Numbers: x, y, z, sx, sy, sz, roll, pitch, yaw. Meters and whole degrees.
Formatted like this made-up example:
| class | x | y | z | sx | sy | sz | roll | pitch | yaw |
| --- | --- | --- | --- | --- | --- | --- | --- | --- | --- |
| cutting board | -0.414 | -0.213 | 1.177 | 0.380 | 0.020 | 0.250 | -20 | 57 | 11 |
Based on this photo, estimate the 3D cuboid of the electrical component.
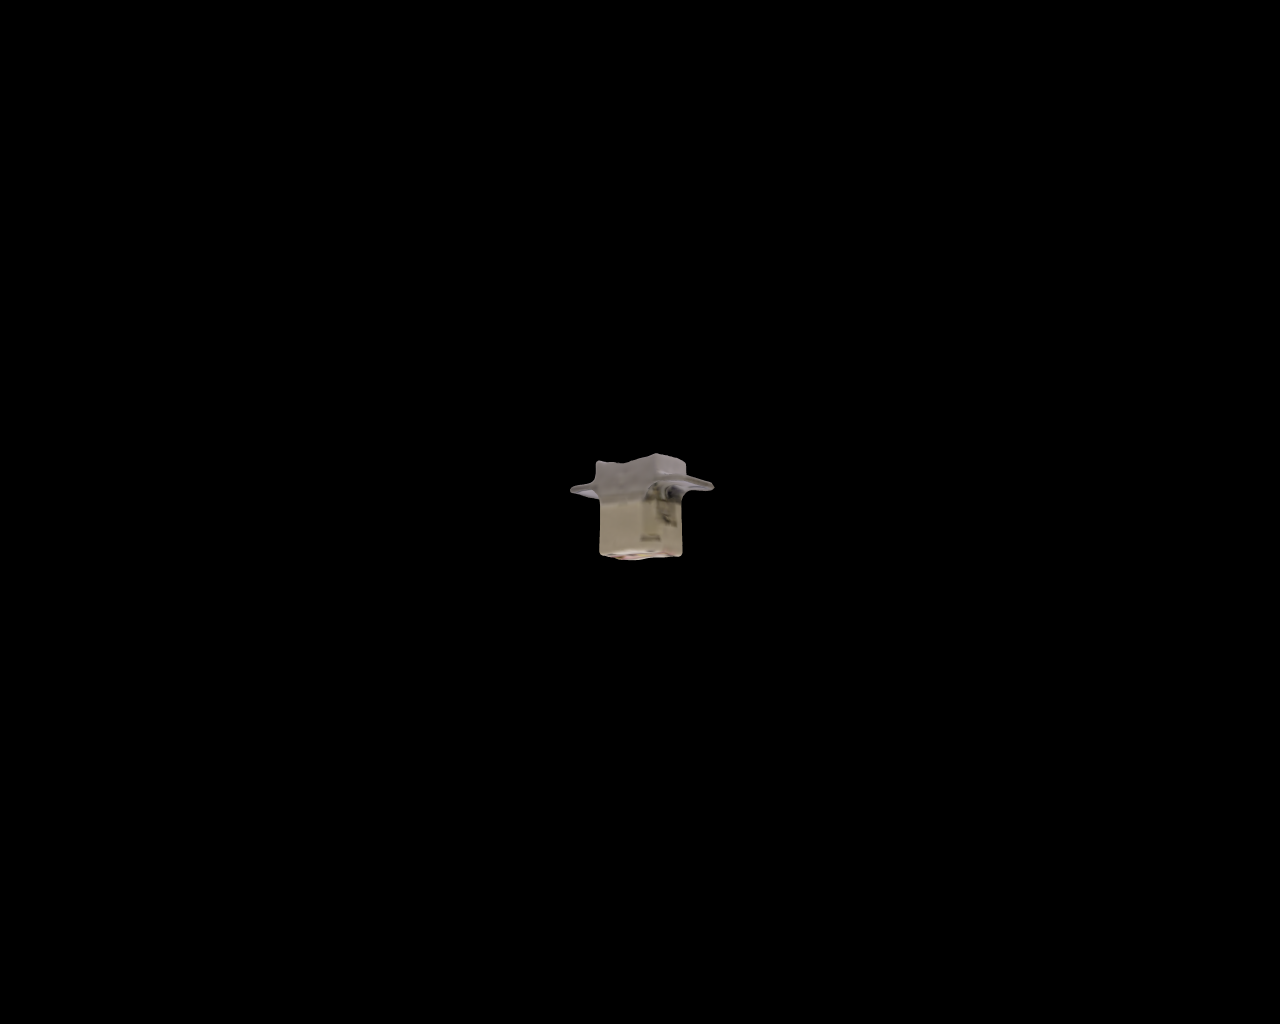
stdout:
| class | x | y | z | sx | sy | sz | roll | pitch | yaw |
| --- | --- | --- | --- | --- | --- | --- | --- | --- | --- |
| electrical component | 0.001 | -0.003 | 0.650 | 0.081 | 0.063 | 0.042 | -5 | -10 | 32 |
